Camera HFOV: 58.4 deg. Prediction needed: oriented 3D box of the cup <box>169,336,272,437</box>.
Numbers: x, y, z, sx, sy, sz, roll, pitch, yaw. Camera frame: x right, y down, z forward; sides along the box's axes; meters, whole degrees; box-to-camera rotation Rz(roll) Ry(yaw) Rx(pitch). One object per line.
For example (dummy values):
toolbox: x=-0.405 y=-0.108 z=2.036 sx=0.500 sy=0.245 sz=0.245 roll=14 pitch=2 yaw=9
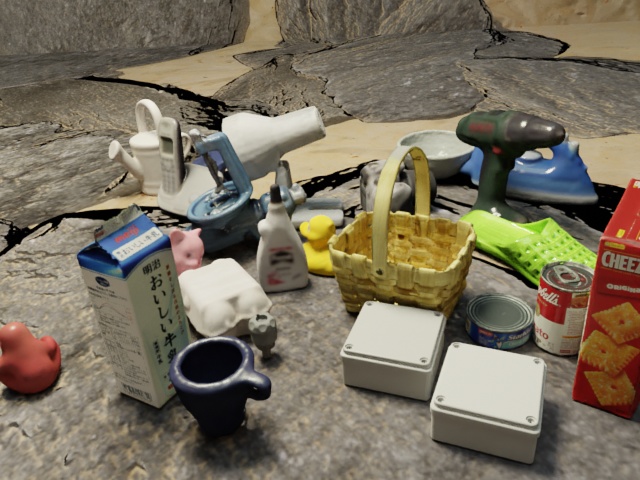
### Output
cup: x=-0.100 y=0.170 z=0.627 sx=0.117 sy=0.095 sz=0.092 roll=10 pitch=32 yaw=24

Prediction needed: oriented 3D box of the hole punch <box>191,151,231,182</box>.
hole punch: x=-0.228 y=-0.154 z=1.224 sx=0.101 sy=0.091 sz=0.108 roll=-12 pitch=30 yaw=-14

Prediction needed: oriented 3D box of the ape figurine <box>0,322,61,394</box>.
ape figurine: x=-0.370 y=0.141 z=0.716 sx=0.078 sy=0.092 sz=0.076 roll=-19 pitch=33 yaw=-24

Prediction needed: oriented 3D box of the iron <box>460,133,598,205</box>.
iron: x=0.408 y=-0.160 z=1.101 sx=0.257 sy=0.141 sz=0.119 roll=16 pitch=35 yaw=32

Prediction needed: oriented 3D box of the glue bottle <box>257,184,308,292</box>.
glue bottle: x=-0.060 y=-0.004 z=0.851 sx=0.078 sy=0.173 sz=0.037 roll=-9 pitch=30 yaw=-8

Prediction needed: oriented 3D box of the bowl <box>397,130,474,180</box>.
bowl: x=0.246 y=-0.173 z=1.214 sx=0.167 sy=0.075 sz=0.167 roll=-3 pitch=29 yaw=2

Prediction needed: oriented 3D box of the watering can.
watering can: x=-0.355 y=-0.198 z=1.213 sx=0.100 sy=0.194 sz=0.173 roll=11 pitch=33 yaw=25

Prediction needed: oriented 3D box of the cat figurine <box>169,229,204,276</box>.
cat figurine: x=-0.224 y=0.035 z=0.860 sx=0.128 sy=0.118 sz=0.067 roll=-22 pitch=34 yaw=-29

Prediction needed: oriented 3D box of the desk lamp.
desk lamp: x=-0.063 y=-0.134 z=1.041 sx=0.203 sy=0.214 sz=0.118 roll=-3 pitch=29 yaw=2

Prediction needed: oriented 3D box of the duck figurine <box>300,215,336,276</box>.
duck figurine: x=0.008 y=0.003 z=0.919 sx=0.104 sy=0.086 sz=0.078 roll=18 pitch=36 yaw=34

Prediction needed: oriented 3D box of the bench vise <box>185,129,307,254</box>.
bench vise: x=-0.136 y=-0.091 z=0.968 sx=0.208 sy=0.220 sz=0.121 roll=-17 pitch=32 yaw=-21

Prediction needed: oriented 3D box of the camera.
camera: x=0.149 y=-0.094 z=1.059 sx=0.137 sy=0.101 sz=0.143 roll=-9 pitch=30 yaw=-8

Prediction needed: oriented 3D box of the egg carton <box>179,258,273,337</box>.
egg carton: x=-0.140 y=0.085 z=0.809 sx=0.107 sy=0.069 sz=0.149 roll=-21 pitch=33 yaw=-27

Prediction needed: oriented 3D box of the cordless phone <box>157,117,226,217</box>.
cordless phone: x=-0.255 y=-0.139 z=1.104 sx=0.147 sy=0.185 sz=0.094 roll=13 pitch=34 yaw=28

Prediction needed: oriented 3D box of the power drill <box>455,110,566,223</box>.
power drill: x=0.318 y=-0.125 z=0.982 sx=0.076 sy=0.209 sz=0.228 roll=-17 pitch=32 yaw=-21
